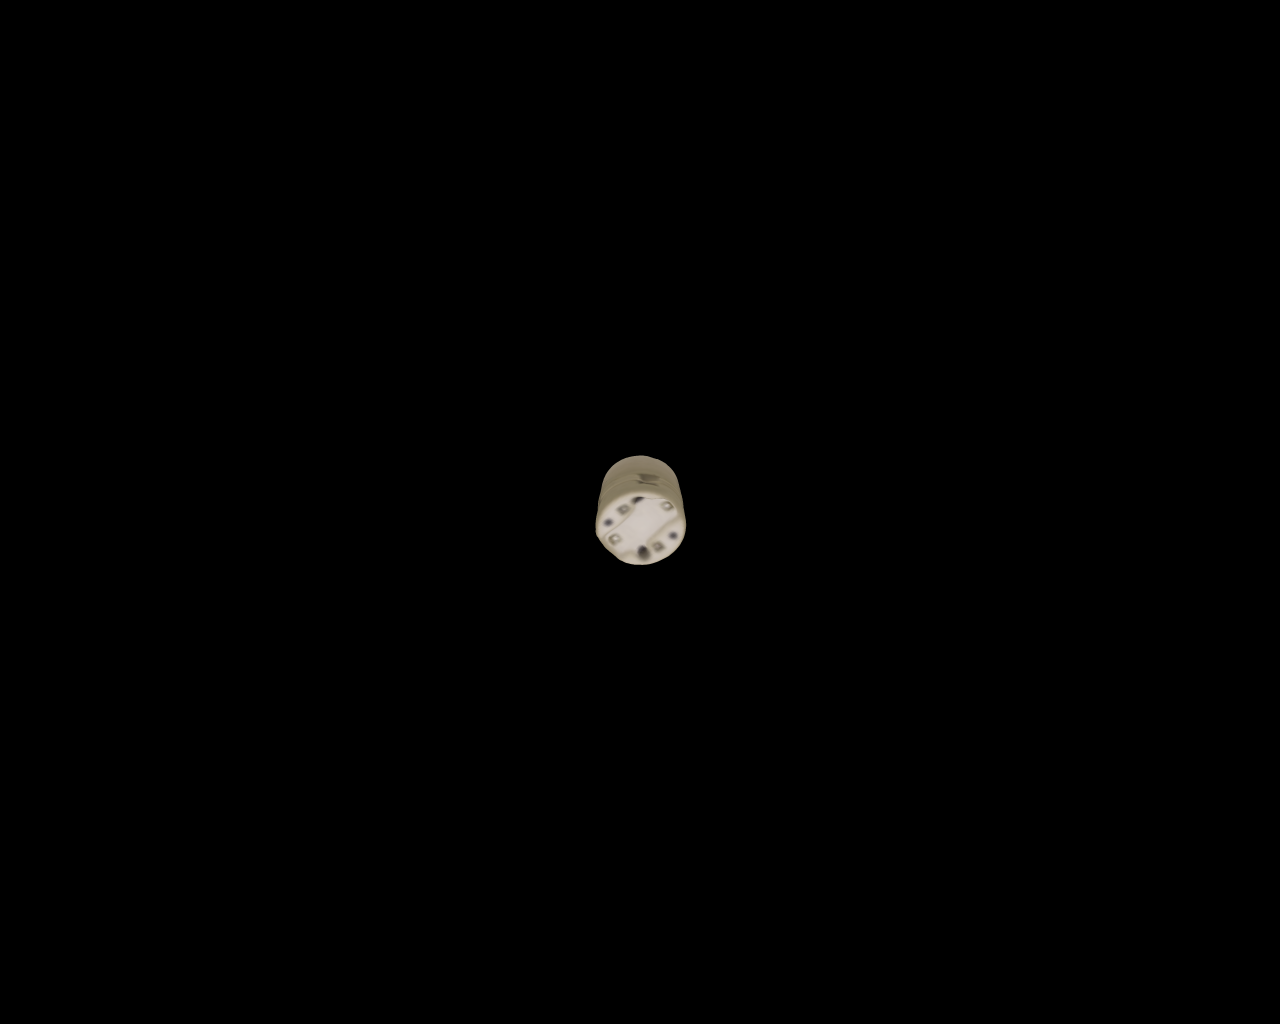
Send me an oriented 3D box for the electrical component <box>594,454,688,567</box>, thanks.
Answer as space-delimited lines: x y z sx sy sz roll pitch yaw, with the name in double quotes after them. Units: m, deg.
0.001 -0.003 0.650 0.055 0.055 0.047 0 34 0 "electrical component"
